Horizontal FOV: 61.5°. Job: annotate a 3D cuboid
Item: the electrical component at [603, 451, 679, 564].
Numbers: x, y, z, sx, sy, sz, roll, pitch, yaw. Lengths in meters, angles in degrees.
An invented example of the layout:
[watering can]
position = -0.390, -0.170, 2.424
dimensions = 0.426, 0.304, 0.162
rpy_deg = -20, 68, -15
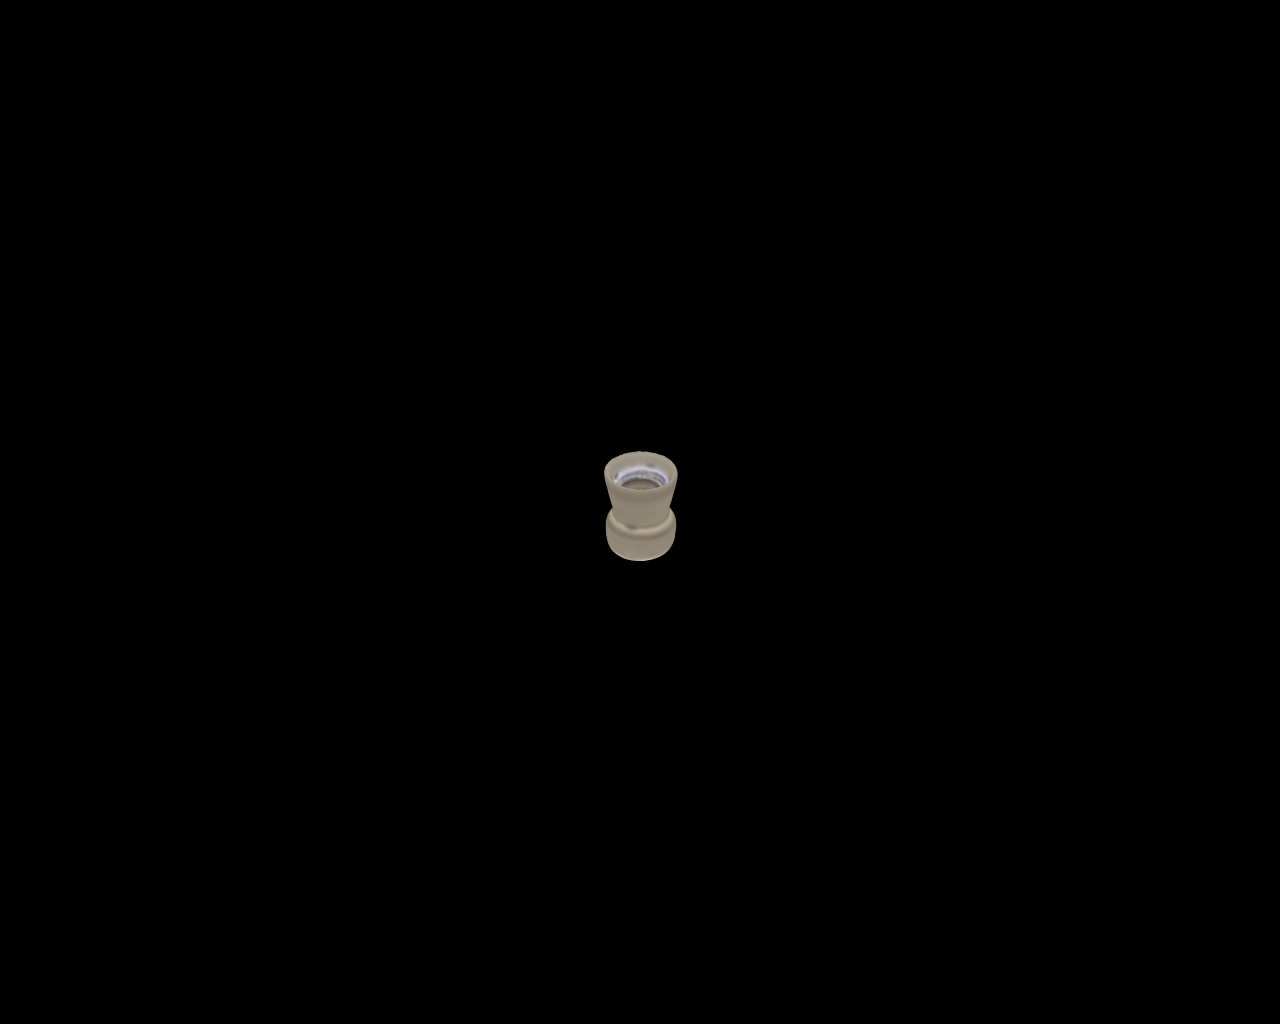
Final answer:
[electrical component]
position = 0.001, -0.003, 0.650
dimensions = 0.045, 0.055, 0.045
rpy_deg = 0, 35, 0
